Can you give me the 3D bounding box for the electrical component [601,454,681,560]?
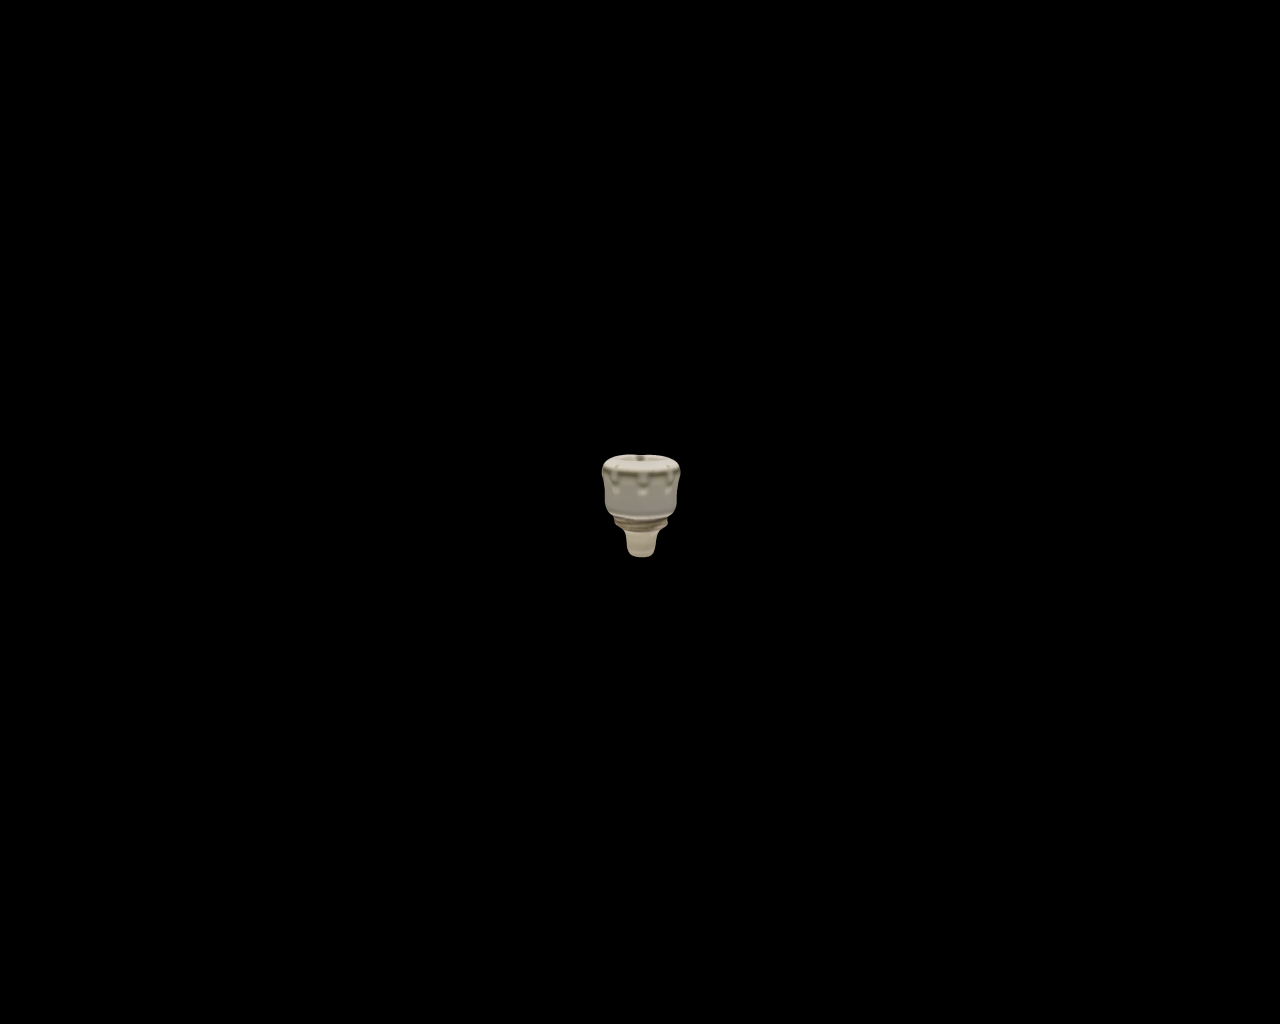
[{"bbox_3d":[0.001,-0.003,0.650,0.048,0.062,0.048,0,11,0],"label":"electrical component"}]
